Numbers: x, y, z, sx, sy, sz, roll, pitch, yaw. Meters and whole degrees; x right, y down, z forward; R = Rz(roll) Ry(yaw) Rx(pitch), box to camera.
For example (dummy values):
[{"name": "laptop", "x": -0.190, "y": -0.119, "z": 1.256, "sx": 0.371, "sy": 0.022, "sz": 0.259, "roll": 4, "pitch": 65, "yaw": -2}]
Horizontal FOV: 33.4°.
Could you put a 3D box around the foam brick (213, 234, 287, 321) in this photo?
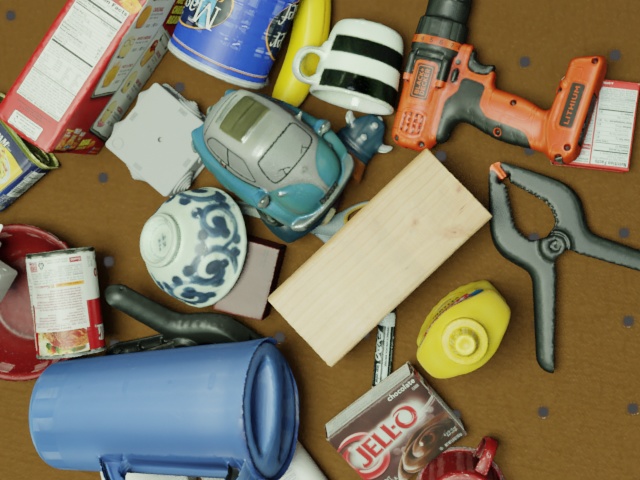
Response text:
[{"name": "foam brick", "x": -0.070, "y": 0.037, "z": 1.083, "sx": 0.053, "sy": 0.051, "sz": 0.078, "roll": 16, "pitch": 94, "yaw": 5}]

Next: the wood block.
[{"name": "wood block", "x": 0.057, "y": 0.017, "z": 1.029, "sx": 0.206, "sy": 0.091, "sz": 0.090, "roll": -44, "pitch": 86, "yaw": 4}]

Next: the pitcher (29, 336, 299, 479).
[{"name": "pitcher", "x": -0.152, "y": 0.172, "z": 1.014, "sx": 0.243, "sy": 0.149, "sz": 0.145, "roll": -5, "pitch": 90, "yaw": 20}]

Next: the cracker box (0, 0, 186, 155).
[{"name": "cracker box", "x": -0.207, "y": -0.187, "z": 1.032, "sx": 0.072, "sy": 0.164, "sz": 0.214, "roll": 35, "pitch": 96, "yaw": 2}]

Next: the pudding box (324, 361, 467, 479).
[{"name": "pudding box", "x": 0.074, "y": 0.190, "z": 1.068, "sx": 0.113, "sy": 0.039, "sz": 0.090, "roll": -40, "pitch": 107, "yaw": 6}]

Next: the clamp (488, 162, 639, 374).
[{"name": "clamp", "x": 0.227, "y": 0.016, "z": 1.055, "sx": 0.164, "sy": 0.036, "sz": 0.210, "roll": -44, "pitch": 85, "yaw": 5}]

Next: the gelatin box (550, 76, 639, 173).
[{"name": "gelatin box", "x": 0.270, "y": -0.114, "z": 1.048, "sx": 0.073, "sy": 0.030, "sz": 0.089, "roll": 7, "pitch": 93, "yaw": 5}]

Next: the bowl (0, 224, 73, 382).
[{"name": "bowl", "x": -0.307, "y": 0.063, "z": 1.109, "sx": 0.162, "sy": 0.055, "sz": 0.162, "roll": 0, "pitch": 93, "yaw": 6}]

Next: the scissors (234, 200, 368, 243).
[{"name": "scissors", "x": -0.007, "y": 0.001, "z": 1.091, "sx": 0.202, "sy": 0.016, "sz": 0.096, "roll": -2, "pitch": 88, "yaw": 6}]

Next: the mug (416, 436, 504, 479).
[{"name": "mug", "x": 0.145, "y": 0.248, "z": 1.053, "sx": 0.093, "sy": 0.081, "sz": 0.117, "roll": 29, "pitch": 95, "yaw": 4}]

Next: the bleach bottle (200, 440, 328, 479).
[{"name": "bleach bottle", "x": -0.010, "y": 0.306, "z": 1.084, "sx": 0.102, "sy": 0.068, "sz": 0.251, "roll": -35, "pitch": 91, "yaw": 7}]

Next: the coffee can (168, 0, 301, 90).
[{"name": "coffee can", "x": -0.074, "y": -0.230, "z": 1.027, "sx": 0.103, "sy": 0.102, "sz": 0.140, "roll": 27, "pitch": 107, "yaw": 4}]

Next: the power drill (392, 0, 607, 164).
[{"name": "power drill", "x": 0.174, "y": -0.160, "z": 1.028, "sx": 0.188, "sy": 0.057, "sz": 0.184, "roll": 17, "pitch": 97, "yaw": 21}]

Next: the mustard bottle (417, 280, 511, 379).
[{"name": "mustard bottle", "x": 0.133, "y": 0.085, "z": 0.991, "sx": 0.096, "sy": 0.191, "sz": 0.058, "roll": -40, "pitch": 88, "yaw": 6}]

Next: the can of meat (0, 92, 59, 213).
[{"name": "can of meat", "x": -0.337, "y": -0.089, "z": 1.105, "sx": 0.084, "sy": 0.057, "sz": 0.102, "roll": -39, "pitch": 87, "yaw": 9}]

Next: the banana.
[{"name": "banana", "x": -0.020, "y": -0.220, "z": 1.076, "sx": 0.070, "sy": 0.037, "sz": 0.198, "roll": -1, "pitch": 89, "yaw": 35}]

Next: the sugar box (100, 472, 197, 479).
[{"name": "sugar box", "x": -0.170, "y": 0.288, "z": 1.109, "sx": 0.093, "sy": 0.048, "sz": 0.176, "roll": -9, "pitch": 88, "yaw": 7}]

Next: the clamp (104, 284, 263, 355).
[{"name": "clamp", "x": -0.140, "y": 0.092, "z": 1.075, "sx": 0.171, "sy": 0.120, "sz": 0.039, "roll": 3, "pitch": 54, "yaw": 3}]

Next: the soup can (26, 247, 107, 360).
[{"name": "soup can", "x": -0.248, "y": 0.061, "z": 1.040, "sx": 0.068, "sy": 0.068, "sz": 0.102, "roll": -6, "pitch": 91, "yaw": 7}]

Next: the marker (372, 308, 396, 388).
[{"name": "marker", "x": 0.066, "y": 0.105, "z": 1.087, "sx": 0.020, "sy": 0.020, "sz": 0.121, "roll": 5, "pitch": 93, "yaw": 6}]
